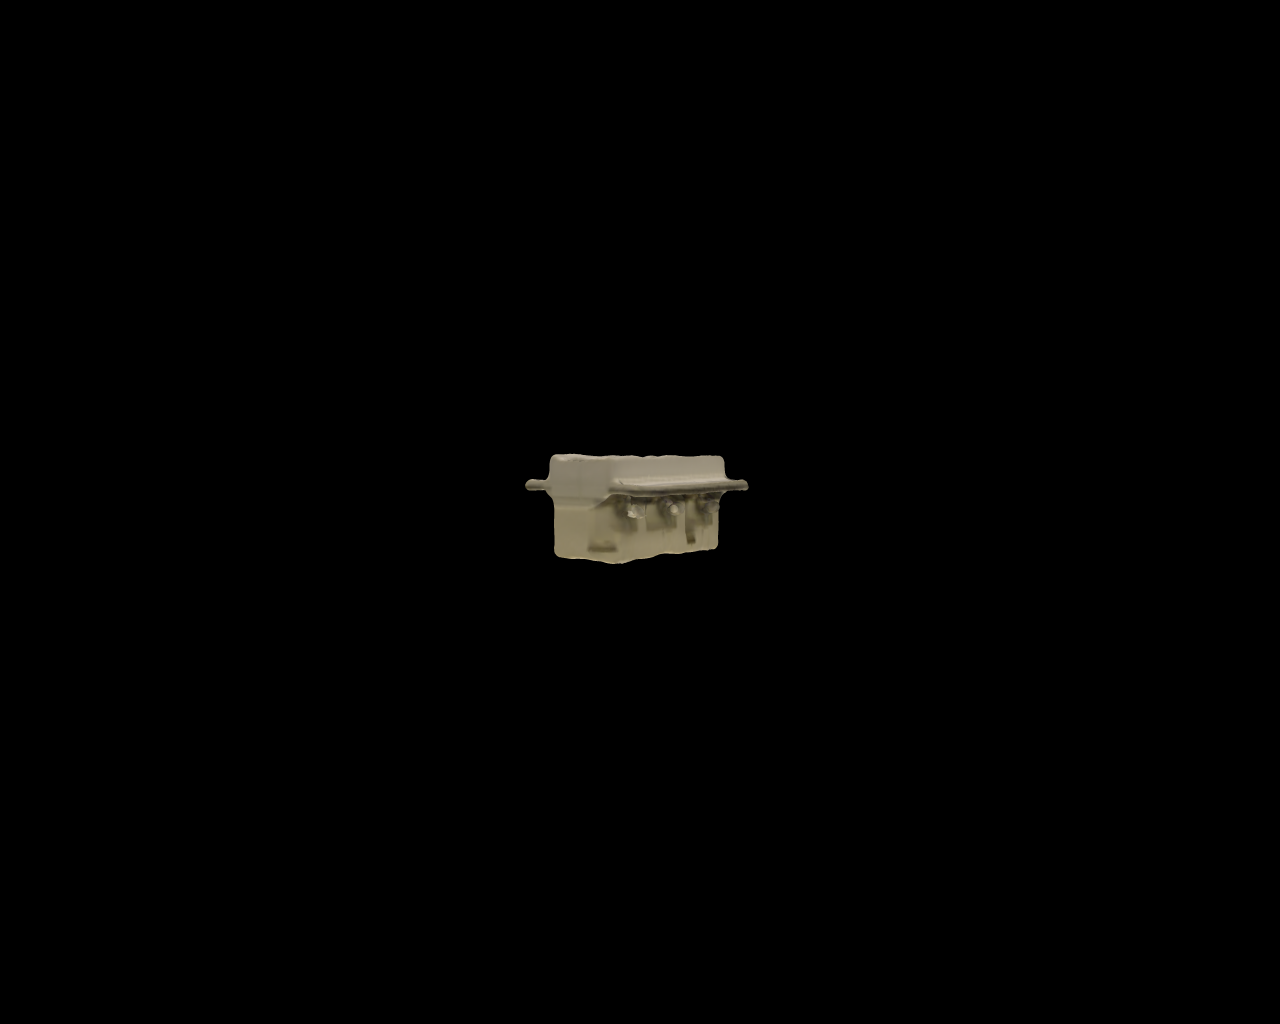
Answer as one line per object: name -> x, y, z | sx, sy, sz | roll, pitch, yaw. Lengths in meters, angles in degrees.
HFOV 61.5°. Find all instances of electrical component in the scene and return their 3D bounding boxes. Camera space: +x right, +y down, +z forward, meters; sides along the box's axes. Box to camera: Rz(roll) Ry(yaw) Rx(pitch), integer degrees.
electrical component -> 0.001, -0.003, 0.650 | 0.079, 0.063, 0.121 | 2, 3, 36
